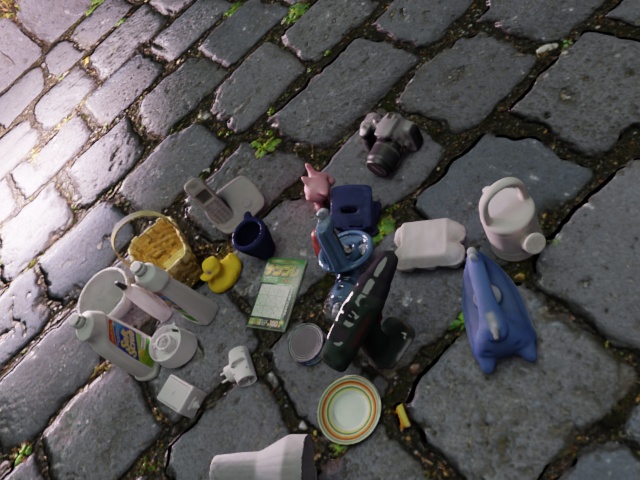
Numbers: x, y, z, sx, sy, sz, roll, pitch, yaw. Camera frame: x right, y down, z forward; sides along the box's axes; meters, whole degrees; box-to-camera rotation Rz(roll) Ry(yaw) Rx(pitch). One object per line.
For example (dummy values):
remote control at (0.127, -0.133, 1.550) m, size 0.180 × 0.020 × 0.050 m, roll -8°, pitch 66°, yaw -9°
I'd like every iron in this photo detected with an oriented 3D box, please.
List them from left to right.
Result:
iron at (0.299, 0.098, 1.033) m, size 0.118 × 0.142 × 0.258 m, roll -21°, pitch 53°, yaw 17°

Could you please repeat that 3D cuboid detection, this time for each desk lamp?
desk lamp at (-0.079, 0.415, 0.995) m, size 0.202 × 0.214 × 0.118 m, roll -13°, pitch 56°, yaw 22°

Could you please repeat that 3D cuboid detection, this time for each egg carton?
egg carton at (0.224, 0.012, 1.175) m, size 0.150 × 0.070 × 0.107 m, roll -7°, pitch 58°, yaw 25°

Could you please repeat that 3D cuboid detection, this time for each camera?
camera at (0.148, -0.228, 1.348) m, size 0.142 × 0.101 × 0.137 m, roll 19°, pitch 71°, yaw 36°

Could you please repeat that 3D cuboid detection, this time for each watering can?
watering can at (0.353, -0.043, 1.057) m, size 0.172 × 0.195 × 0.101 m, roll 34°, pitch 81°, yaw 39°

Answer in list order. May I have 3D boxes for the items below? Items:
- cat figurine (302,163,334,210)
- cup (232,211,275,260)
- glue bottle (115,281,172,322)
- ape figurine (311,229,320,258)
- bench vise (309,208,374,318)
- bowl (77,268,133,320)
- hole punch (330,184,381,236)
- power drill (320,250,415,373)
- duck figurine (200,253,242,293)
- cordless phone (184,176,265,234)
cat figurine at (-0.008, -0.130, 1.360) m, size 0.067 × 0.118 × 0.127 m, roll -26°, pitch 52°, yaw 12°
cup at (-0.152, -0.004, 1.376) m, size 0.091 × 0.095 × 0.117 m, roll -24°, pitch 52°, yaw 14°
glue bottle at (-0.435, 0.139, 1.391) m, size 0.037 × 0.174 × 0.077 m, roll -48°, pitch 50°, yaw -6°
ape figurine at (0.012, 0.005, 1.282) m, size 0.077 × 0.092 × 0.076 m, roll 34°, pitch 81°, yaw 39°
bench vise at (0.051, 0.044, 1.152) m, size 0.121 × 0.220 × 0.207 m, roll -22°, pitch 53°, yaw 16°
bowl at (-0.548, 0.161, 1.504) m, size 0.167 × 0.075 × 0.167 m, roll -14°, pitch 55°, yaw 21°
hole punch at (0.077, -0.065, 1.291) m, size 0.108 × 0.091 × 0.101 m, roll -1°, pitch 61°, yaw 29°
power drill at (0.100, 0.152, 1.065) m, size 0.075 × 0.209 × 0.230 m, roll 27°, pitch 76°, yaw 38°
duck figurine at (-0.246, 0.069, 1.388) m, size 0.077 × 0.086 × 0.104 m, roll 32°, pitch 79°, yaw 39°
cordless phone at (-0.239, -0.114, 1.434) m, size 0.147 × 0.186 × 0.094 m, roll -41°, pitch 50°, yaw 1°
